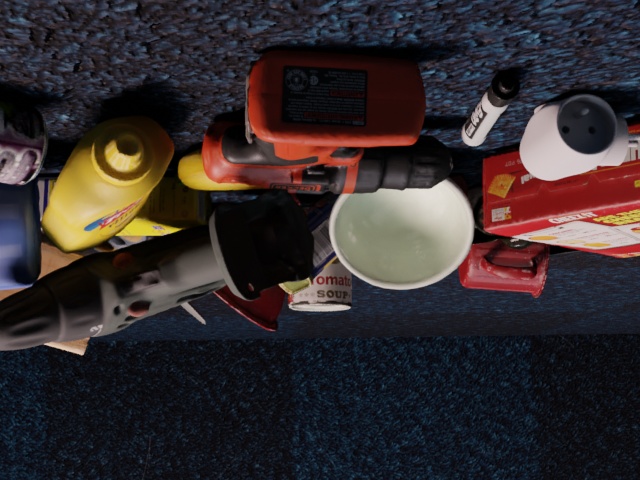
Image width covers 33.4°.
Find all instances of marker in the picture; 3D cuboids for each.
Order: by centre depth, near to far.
[{"bbox_3d":[0.115,-0.088,0.726,0.020,0.020,0.121,-1,170,-3],"label":"marker"}]

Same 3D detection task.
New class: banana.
[{"bbox_3d":[-0.030,-0.060,0.839,0.198,0.037,0.069,-2,-170,12],"label":"banana"}]

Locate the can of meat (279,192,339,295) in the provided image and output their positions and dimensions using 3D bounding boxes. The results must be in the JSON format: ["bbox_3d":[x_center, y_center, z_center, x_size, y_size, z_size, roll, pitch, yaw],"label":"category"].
[{"bbox_3d":[-0.007,0.001,1.022,0.084,0.057,0.102,-41,-178,-17],"label":"can of meat"}]

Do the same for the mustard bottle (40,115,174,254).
[{"bbox_3d":[-0.151,-0.044,0.769,0.096,0.058,0.192,-40,-177,-20],"label":"mustard bottle"}]

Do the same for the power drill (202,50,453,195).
[{"bbox_3d":[0.015,-0.069,0.713,0.184,0.057,0.188,0,170,-7],"label":"power drill"}]

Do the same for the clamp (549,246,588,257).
[{"bbox_3d":[0.357,-0.015,1.133,0.209,0.036,0.165,-1,166,-18],"label":"clamp"}]

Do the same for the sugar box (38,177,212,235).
[{"bbox_3d":[-0.191,-0.029,0.968,0.176,0.048,0.093,-2,171,3],"label":"sugar box"}]

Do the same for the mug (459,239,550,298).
[{"bbox_3d":[0.193,0.017,1.121,0.081,0.093,0.117,4,-159,-1],"label":"mug"}]

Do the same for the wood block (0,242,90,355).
[{"bbox_3d":[-0.312,0.031,0.994,0.205,0.091,0.090,21,175,-28],"label":"wood block"}]

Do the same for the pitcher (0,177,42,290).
[{"bbox_3d":[-0.341,-0.008,0.819,0.242,0.149,0.145,-2,153,-12],"label":"pitcher"}]

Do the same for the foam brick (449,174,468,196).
[{"bbox_3d":[0.096,-0.028,0.981,0.078,0.053,0.051,-3,170,11],"label":"foam brick"}]

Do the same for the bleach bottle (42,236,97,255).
[{"bbox_3d":[-0.326,0.019,1.096,0.250,0.068,0.103,11,162,-28],"label":"bleach bottle"}]

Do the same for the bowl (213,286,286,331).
[{"bbox_3d":[-0.088,0.021,1.107,0.162,0.055,0.162,41,-175,-4],"label":"bowl"}]

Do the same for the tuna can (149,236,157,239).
[{"bbox_3d":[-0.182,0.011,1.148,0.086,0.034,0.086,26,173,3],"label":"tuna can"}]

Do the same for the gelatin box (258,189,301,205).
[{"bbox_3d":[-0.064,-0.015,0.994,0.089,0.030,0.073,-35,176,-10],"label":"gelatin box"}]

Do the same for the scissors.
[{"bbox_3d":[-0.167,0.018,1.079,0.201,0.016,0.096,37,137,-24],"label":"scissors"}]

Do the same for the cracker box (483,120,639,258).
[{"bbox_3d":[0.263,-0.038,0.885,0.213,0.072,0.165,9,165,-43],"label":"cracker box"}]

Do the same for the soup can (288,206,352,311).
[{"bbox_3d":[0.000,0.020,1.111,0.068,0.102,0.068,0,170,0],"label":"soup can"}]
